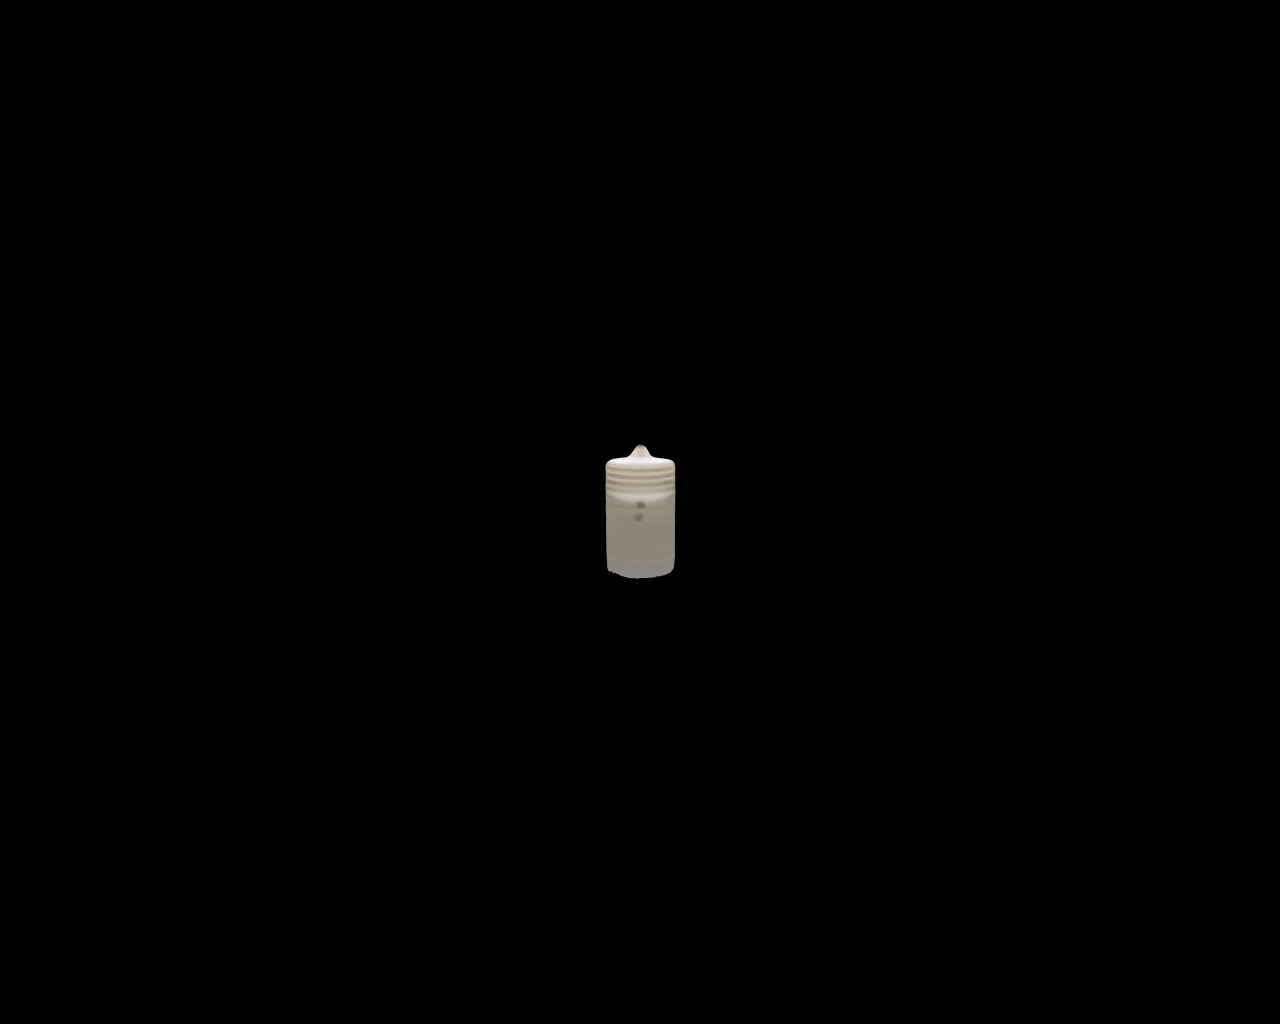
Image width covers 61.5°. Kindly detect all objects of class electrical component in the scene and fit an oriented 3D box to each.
[{"bbox_3d":[0.001,-0.003,0.650,0.043,0.080,0.043,0,13,0],"label":"electrical component"}]
